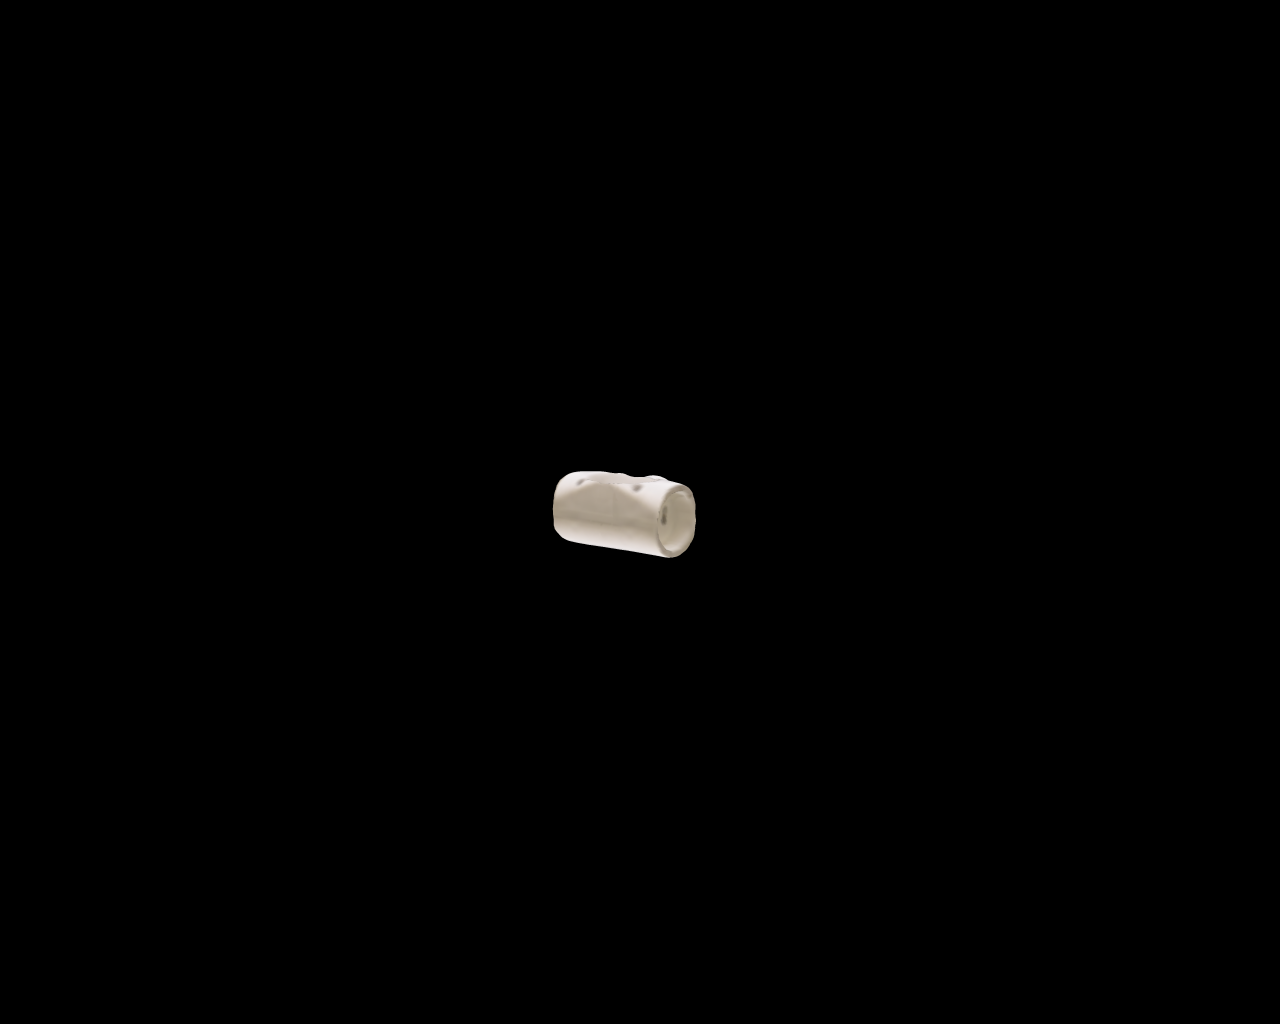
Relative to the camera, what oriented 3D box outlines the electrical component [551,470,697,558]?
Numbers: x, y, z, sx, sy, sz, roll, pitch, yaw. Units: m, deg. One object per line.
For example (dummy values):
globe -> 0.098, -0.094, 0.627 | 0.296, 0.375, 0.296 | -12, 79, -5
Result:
electrical component -> 0.001, -0.003, 0.650 | 0.077, 0.044, 0.079 | 8, 14, 35
